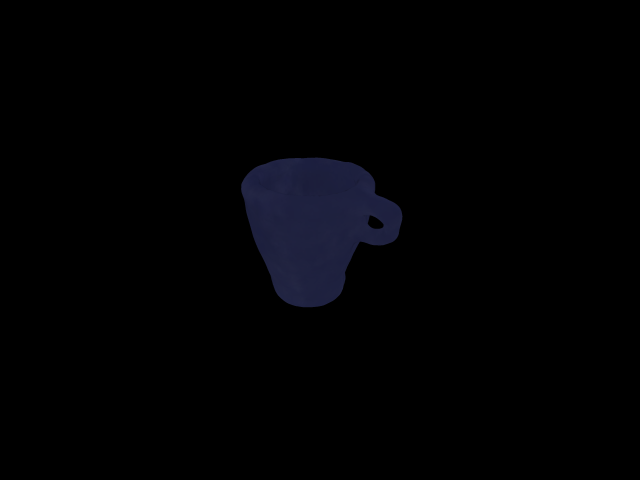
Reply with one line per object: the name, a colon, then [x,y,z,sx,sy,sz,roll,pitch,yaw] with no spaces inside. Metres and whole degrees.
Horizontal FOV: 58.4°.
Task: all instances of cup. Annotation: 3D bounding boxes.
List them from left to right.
cup: [0.004,0.001,0.400,0.117,0.095,0.092,18,32,32]
